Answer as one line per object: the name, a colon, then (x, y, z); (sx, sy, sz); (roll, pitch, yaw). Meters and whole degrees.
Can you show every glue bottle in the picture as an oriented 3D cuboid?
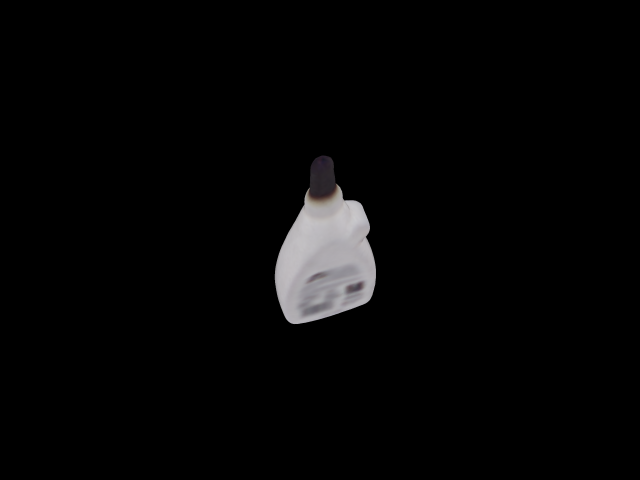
glue bottle: (0.004, 0.001, 0.400); (0.078, 0.173, 0.037); (-15, 58, -9)
